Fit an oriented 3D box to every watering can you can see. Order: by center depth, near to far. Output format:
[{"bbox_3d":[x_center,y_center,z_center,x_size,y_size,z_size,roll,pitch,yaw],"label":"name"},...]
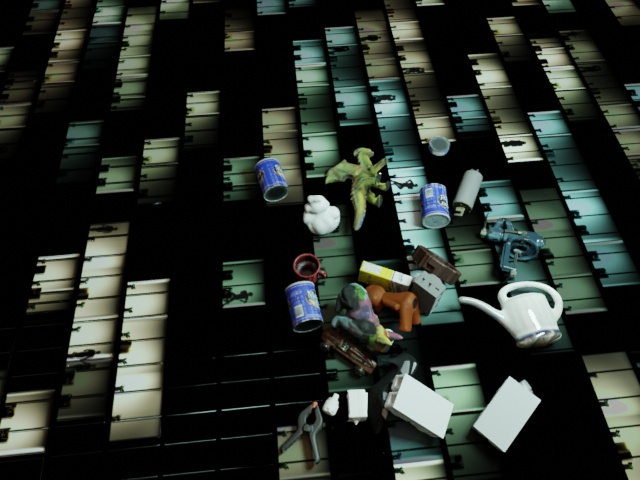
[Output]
[{"bbox_3d":[0.645,0.251,1.698,0.348,0.102,0.229,-9,59,-6],"label":"watering can"}]

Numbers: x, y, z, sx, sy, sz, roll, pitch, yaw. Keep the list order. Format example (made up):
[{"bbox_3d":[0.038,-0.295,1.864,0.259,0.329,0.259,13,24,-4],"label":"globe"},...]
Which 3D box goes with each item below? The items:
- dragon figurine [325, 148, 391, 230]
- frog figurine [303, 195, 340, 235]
[{"bbox_3d":[0.132,-0.223,2.020,0.244,0.119,0.418,14,55,28],"label":"dragon figurine"},{"bbox_3d":[0.006,-0.095,1.884,0.137,0.156,0.125,-2,60,-2],"label":"frog figurine"}]
